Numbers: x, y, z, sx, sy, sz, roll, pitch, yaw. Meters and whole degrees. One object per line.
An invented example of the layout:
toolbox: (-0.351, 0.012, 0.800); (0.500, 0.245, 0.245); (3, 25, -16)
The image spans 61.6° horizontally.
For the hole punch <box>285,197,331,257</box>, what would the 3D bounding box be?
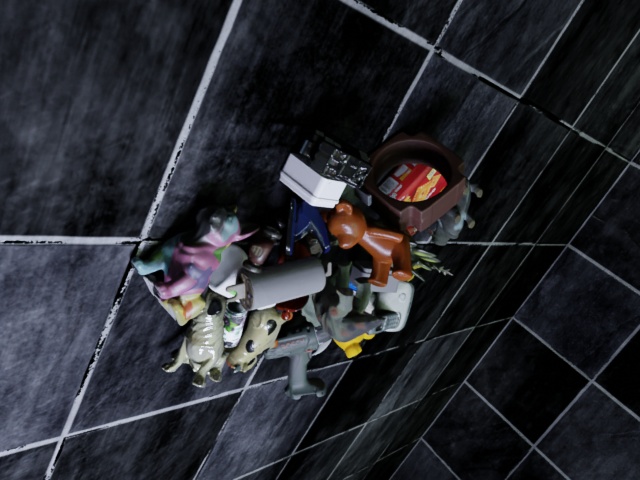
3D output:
hole punch: (-0.024, -0.025, 1.076); (0.142, 0.092, 0.115); (74, 17, -83)

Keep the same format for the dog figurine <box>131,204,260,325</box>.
dog figurine: (-0.211, 0.031, 0.980); (0.219, 0.109, 0.191); (-38, 146, -19)

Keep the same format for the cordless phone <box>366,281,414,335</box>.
cordless phone: (0.170, 0.176, 1.419); (0.184, 0.089, 0.146); (-4, 110, -59)

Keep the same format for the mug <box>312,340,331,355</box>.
mug: (-0.017, 0.289, 1.509); (0.109, 0.081, 0.107); (-59, 154, 12)

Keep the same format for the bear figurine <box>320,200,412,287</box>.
bear figurine: (0.091, 0.004, 1.105); (0.196, 0.132, 0.120); (22, 155, -29)

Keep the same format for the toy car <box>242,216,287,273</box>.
toy car: (-0.108, 0.002, 1.050); (0.089, 0.053, 0.202); (-62, -175, 11)

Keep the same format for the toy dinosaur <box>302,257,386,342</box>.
toy dinosaur: (0.044, 0.161, 1.242); (0.131, 0.405, 0.192); (-4, 112, -14)

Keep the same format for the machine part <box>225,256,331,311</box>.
machine part: (-0.076, 0.085, 1.070); (0.243, 0.079, 0.079); (-12, 134, -34)

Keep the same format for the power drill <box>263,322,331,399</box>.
power drill: (-0.028, 0.311, 1.406); (0.232, 0.086, 0.207); (-8, 118, -5)

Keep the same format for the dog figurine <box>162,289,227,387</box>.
dog figurine: (-0.235, 0.196, 1.151); (0.172, 0.121, 0.190); (-82, -166, -89)

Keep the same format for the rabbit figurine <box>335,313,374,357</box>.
rabbit figurine: (0.088, 0.224, 1.487); (0.122, 0.162, 0.173); (-35, 168, -15)

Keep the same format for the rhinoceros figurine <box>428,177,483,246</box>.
rhinoceros figurine: (0.339, -0.073, 1.379); (0.073, 0.112, 0.190); (4, 111, -35)

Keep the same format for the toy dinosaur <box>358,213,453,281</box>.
toy dinosaur: (0.194, 0.024, 1.346); (0.471, 0.199, 0.105); (14, 108, -53)

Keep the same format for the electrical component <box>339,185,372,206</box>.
electrical component: (0.051, -0.102, 1.124); (0.048, 0.119, 0.074); (-35, 149, -19)

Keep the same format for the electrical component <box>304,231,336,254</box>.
electrical component: (-0.004, -0.003, 1.242); (0.102, 0.045, 0.078); (2, 153, -47)

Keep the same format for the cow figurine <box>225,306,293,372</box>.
cow figurine: (-0.158, 0.240, 1.288); (0.127, 0.086, 0.194); (-11, 136, -51)

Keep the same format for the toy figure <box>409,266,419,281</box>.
toy figure: (0.214, 0.080, 1.551); (0.180, 0.082, 0.089); (2, 132, -55)

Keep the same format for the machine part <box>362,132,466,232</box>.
machine part: (0.202, -0.130, 1.189); (0.201, 0.202, 0.087); (-38, 149, -15)

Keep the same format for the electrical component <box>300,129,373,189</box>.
electrical component: (0.028, -0.158, 1.022); (0.058, 0.134, 0.115); (-62, -172, 18)

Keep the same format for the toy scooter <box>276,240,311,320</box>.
toy scooter: (-0.061, 0.098, 1.186); (0.135, 0.075, 0.183); (-62, 155, -55)
